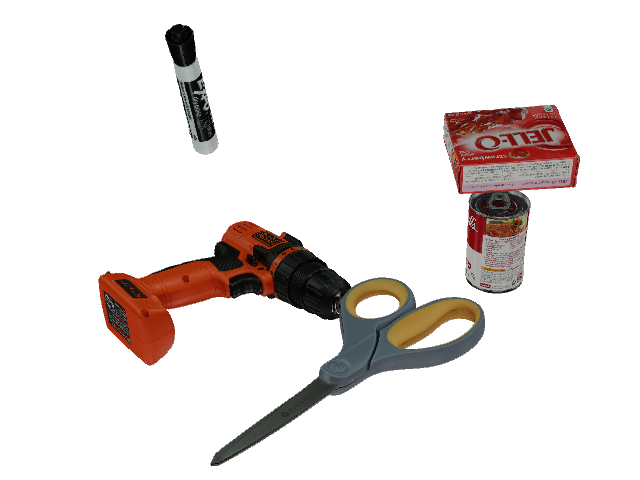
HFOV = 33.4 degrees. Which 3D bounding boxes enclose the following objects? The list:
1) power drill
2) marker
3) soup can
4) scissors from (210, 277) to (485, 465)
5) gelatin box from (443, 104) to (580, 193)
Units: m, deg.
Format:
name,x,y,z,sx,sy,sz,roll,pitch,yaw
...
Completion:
name,x,y,z,sx,sy,sz,roll,pitch,yaw
power drill,-0.087,0.048,0.946,0.187,0.057,0.185,-18,26,-30
marker,-0.089,-0.104,0.744,0.020,0.020,0.121,0,-34,5
soup can,0.199,0.000,1.205,0.068,0.102,0.068,-2,32,1
scissors,0.005,0.066,0.614,0.201,0.016,0.096,-18,33,-28
gelatin box,0.141,-0.069,0.797,0.089,0.030,0.073,-4,38,0
